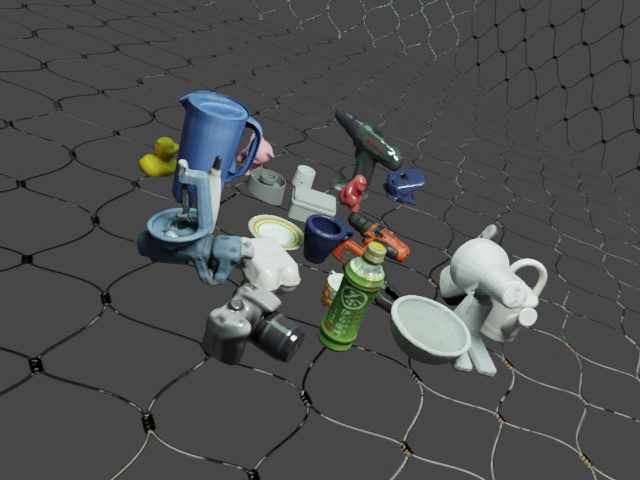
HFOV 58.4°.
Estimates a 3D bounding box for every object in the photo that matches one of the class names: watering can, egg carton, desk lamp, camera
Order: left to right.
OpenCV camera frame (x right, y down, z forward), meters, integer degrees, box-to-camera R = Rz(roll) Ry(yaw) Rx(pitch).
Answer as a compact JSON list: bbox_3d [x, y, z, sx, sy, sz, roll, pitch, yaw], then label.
[{"bbox_3d":[-0.101,0.147,0.960,0.136,0.101,0.143,31,31,15],"label":"camera"},{"bbox_3d":[-0.112,0.051,1.136,0.107,0.069,0.150,-7,41,-41],"label":"egg carton"},{"bbox_3d":[0.329,0.129,1.163,0.118,0.213,0.203,12,32,-18],"label":"desk lamp"},{"bbox_3d":[0.425,0.129,1.246,0.101,0.194,0.172,6,34,-26],"label":"watering can"}]

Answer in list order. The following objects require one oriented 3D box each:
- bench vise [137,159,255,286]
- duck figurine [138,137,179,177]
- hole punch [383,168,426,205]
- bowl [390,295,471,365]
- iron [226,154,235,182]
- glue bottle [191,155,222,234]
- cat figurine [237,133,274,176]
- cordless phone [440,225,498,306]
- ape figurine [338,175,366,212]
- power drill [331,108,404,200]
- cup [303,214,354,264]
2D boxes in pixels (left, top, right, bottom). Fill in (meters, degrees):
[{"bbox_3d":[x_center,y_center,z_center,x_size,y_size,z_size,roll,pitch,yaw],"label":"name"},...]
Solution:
[{"bbox_3d":[-0.216,-0.036,1.056,0.208,0.220,0.121,10,32,-21],"label":"bench vise"},{"bbox_3d":[-0.373,-0.200,1.345,0.077,0.086,0.105,35,32,21],"label":"duck figurine"},{"bbox_3d":[0.250,-0.167,1.703,0.101,0.091,0.108,12,32,-18],"label":"hole punch"},{"bbox_3d":[0.204,0.189,1.122,0.167,0.075,0.167,17,31,-10],"label":"bowl"},{"bbox_3d":[-0.256,-0.250,1.447,0.119,0.141,0.258,18,30,-8],"label":"iron"},{"bbox_3d":[-0.231,-0.100,1.193,0.037,0.173,0.078,-1,37,-34],"label":"glue bottle"},{"bbox_3d":[-0.166,-0.231,1.501,0.067,0.118,0.127,6,34,-27],"label":"cat figurine"},{"bbox_3d":[0.352,0.059,1.317,0.094,0.185,0.147,21,30,-3],"label":"cordless phone"},{"bbox_3d":[0.095,-0.132,1.543,0.076,0.092,0.078,38,34,25],"label":"ape figurine"},{"bbox_3d":[0.109,-0.227,1.587,0.229,0.208,0.076,30,31,13],"label":"power drill"},{"bbox_3d":[0.012,0.005,1.267,0.118,0.095,0.091,5,34,-28],"label":"cup"}]
